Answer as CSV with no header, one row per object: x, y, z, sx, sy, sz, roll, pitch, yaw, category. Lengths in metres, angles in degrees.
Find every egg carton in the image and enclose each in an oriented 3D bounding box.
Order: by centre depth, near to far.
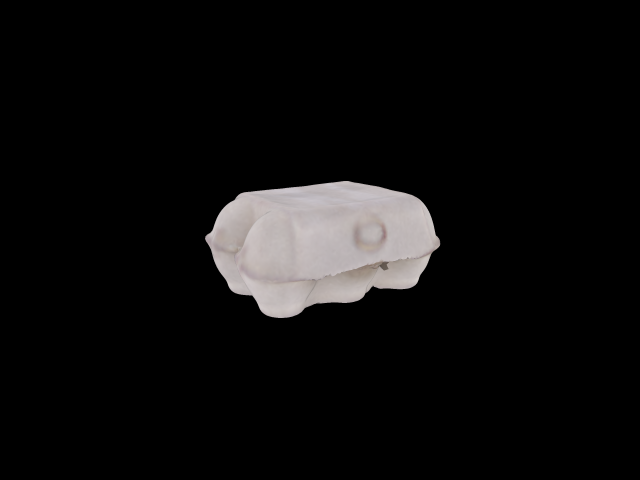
0.004,0.001,0.400,0.151,0.069,0.107,-10,18,-33,egg carton
